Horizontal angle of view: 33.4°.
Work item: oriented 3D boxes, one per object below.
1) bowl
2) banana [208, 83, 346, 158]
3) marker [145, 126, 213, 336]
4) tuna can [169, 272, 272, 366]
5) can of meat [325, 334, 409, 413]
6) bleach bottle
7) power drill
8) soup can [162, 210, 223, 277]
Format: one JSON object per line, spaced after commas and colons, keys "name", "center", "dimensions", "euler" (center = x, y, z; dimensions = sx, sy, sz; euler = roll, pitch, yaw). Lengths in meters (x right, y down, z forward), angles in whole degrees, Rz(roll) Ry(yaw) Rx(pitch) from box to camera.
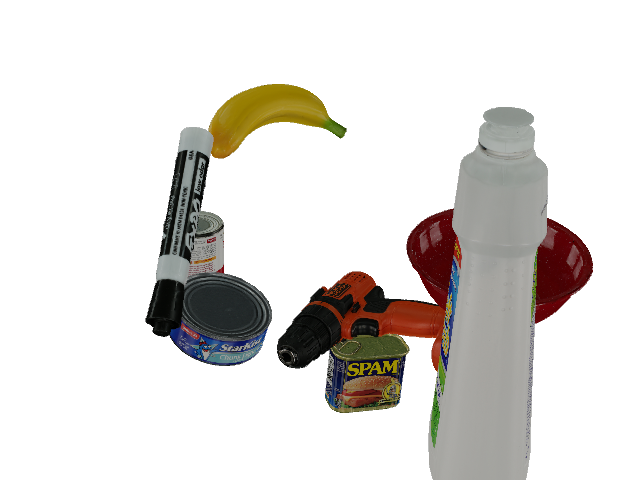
{"name": "bowl", "center": [0.155, 0.032, 0.944], "dimensions": [0.162, 0.055, 0.162], "euler": [1, 33, -1]}
{"name": "banana", "center": [-0.050, -0.119, 1.021], "dimensions": [0.070, 0.037, 0.197], "euler": [42, 34, 23]}
{"name": "marker", "center": [-0.077, -0.006, 0.584], "dimensions": [0.020, 0.121, 0.020], "euler": [6, -24, 2]}
{"name": "tuna can", "center": [-0.086, 0.067, 0.906], "dimensions": [0.086, 0.034, 0.086], "euler": [13, 34, -9]}
{"name": "can of meat", "center": [0.058, 0.171, 1.373], "dimensions": [0.102, 0.084, 0.057], "euler": [-2, 24, -17]}
{"name": "bleach bottle", "center": [0.106, 0.036, 0.660], "dimensions": [0.068, 0.251, 0.102], "euler": [4, 30, 7]}
{"name": "power drill", "center": [0.067, 0.094, 1.112], "dimensions": [0.188, 0.057, 0.184], "euler": [11, 28, 25]}
{"name": "soup can", "center": [-0.141, 0.026, 1.194], "dimensions": [0.068, 0.102, 0.068], "euler": [2, 25, -1]}
